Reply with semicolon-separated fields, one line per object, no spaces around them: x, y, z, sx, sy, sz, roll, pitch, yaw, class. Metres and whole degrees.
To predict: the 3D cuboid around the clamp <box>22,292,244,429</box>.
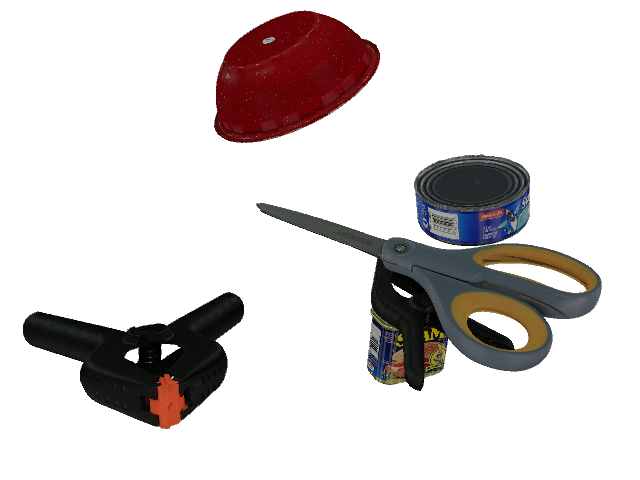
-0.108;0.075;0.729;0.164;0.036;0.210;-8;14;-21;clamp

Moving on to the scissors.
0.046;0.022;0.572;0.202;0.016;0.096;8;41;15;scissors

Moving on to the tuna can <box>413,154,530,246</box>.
0.114;-0.031;0.801;0.086;0.034;0.086;-6;30;3;tuna can

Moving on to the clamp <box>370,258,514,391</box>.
0.113;0.075;1.066;0.120;0.039;0.171;-3;43;-24;clamp

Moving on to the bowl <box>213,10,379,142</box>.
-0.032;-0.154;0.936;0.162;0.055;0.162;-21;31;13;bowl

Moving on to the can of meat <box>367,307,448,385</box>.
0.108;0.122;1.304;0.101;0.084;0.057;-8;29;-26;can of meat
